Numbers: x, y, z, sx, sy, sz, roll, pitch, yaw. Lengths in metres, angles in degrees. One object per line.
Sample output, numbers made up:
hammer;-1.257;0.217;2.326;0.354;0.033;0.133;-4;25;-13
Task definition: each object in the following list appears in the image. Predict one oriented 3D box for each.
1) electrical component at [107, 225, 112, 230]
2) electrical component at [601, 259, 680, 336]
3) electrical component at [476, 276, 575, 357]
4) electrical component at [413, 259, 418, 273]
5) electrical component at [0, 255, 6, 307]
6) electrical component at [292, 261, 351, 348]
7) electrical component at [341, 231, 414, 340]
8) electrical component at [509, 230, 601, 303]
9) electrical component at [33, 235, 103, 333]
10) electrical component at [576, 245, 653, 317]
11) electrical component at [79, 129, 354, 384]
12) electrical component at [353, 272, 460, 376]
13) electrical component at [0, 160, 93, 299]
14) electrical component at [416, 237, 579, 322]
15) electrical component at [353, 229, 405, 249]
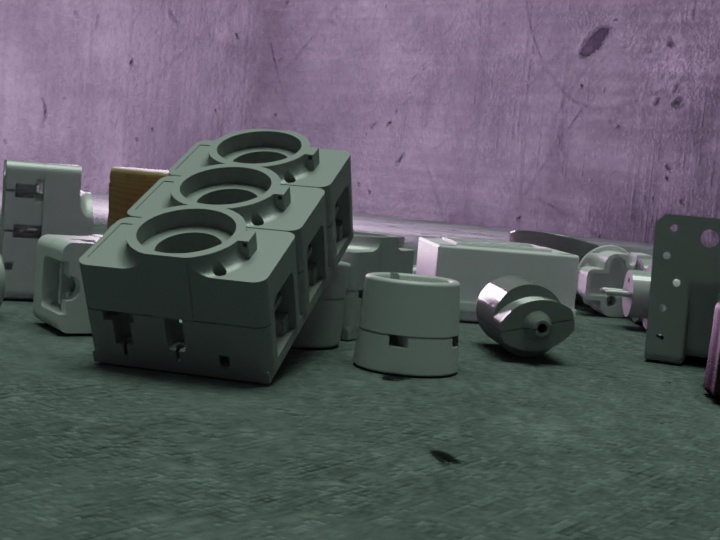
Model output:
electrical component;-0.206;-0.021;0.973;0.040;0.040;0.046;1;11;-36
electrical component;0.224;0.020;0.826;0.074;0.052;0.138;5;4;2
electrical component;0.099;0.029;0.642;0.043;0.043;0.081;4;5;-6
electrical component;0.064;0.004;0.915;0.062;0.048;0.048;-3;7;-14
electrical component;-0.236;0.006;0.599;0.078;0.040;0.040;0;6;-41
electrical component;-0.034;0.018;0.619;0.055;0.047;0.055;5;5;0
electrical component;-0.050;0.002;0.711;0.150;0.061;0.089;7;5;27
electrical component;0.186;-0.003;0.996;0.099;0.064;0.099;5;5;0
electrical component;-0.137;0.008;0.619;0.089;0.050;0.056;2;6;-33
electrical component;0.220;0.009;0.925;0.078;0.058;0.057;3;8;-11
electrical component;-0.065;-0.015;0.544;0.089;0.061;0.150;6;30;13
electrical component;0.026;0.027;0.564;0.055;0.047;0.055;5;5;0
electrical component;-0.211;-0.027;0.720;0.056;0.089;0.050;3;5;-21
electrical component;0.102;0.007;0.832;0.109;0.056;0.108;4;5;-5
electrical component;0.000;0.000;0.811;0.058;0.057;0.078;2;5;-28
